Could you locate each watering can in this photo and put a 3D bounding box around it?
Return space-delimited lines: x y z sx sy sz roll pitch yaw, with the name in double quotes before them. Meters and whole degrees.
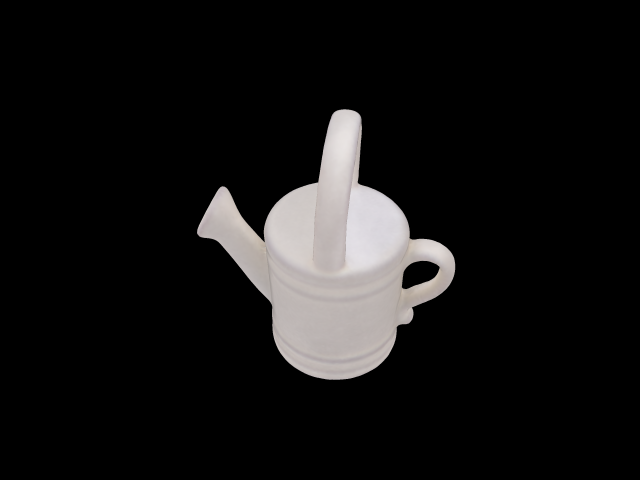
"watering can" 0.003 0.003 0.398 0.173 0.194 0.100 -8 44 -8
